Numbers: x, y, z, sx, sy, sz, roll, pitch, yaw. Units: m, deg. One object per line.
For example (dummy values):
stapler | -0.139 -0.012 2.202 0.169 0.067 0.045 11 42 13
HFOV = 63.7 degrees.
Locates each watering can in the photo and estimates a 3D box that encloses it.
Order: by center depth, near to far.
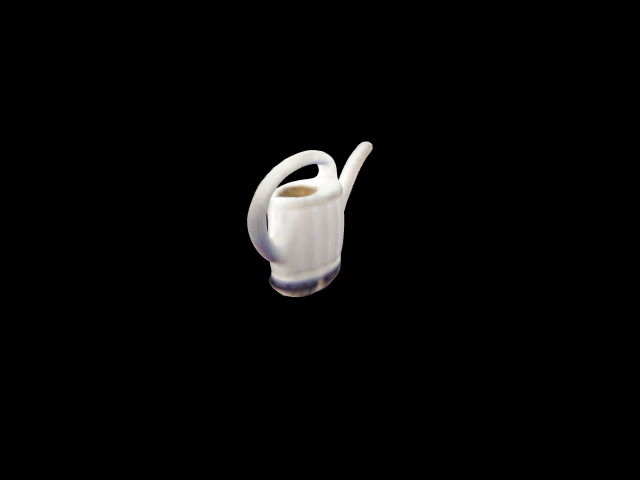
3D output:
watering can | 0.003 -0.043 0.850 0.104 0.221 0.352 13 25 31
